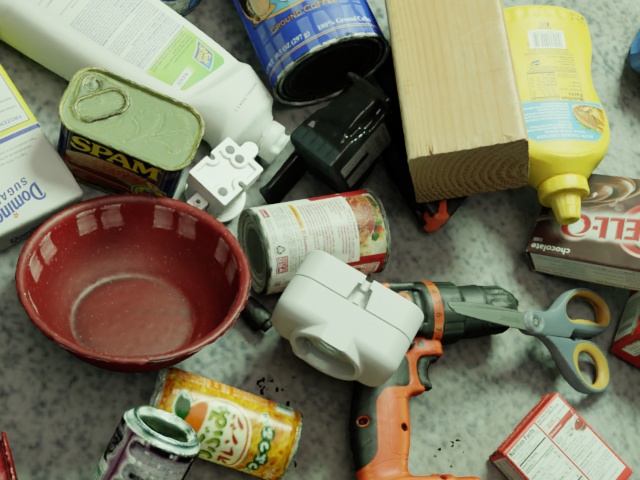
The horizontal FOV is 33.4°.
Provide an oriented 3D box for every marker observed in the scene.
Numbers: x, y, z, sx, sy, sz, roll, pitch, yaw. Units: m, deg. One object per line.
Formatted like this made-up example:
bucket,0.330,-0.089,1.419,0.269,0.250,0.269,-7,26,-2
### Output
marker,-0.081,0.025,0.817,0.121,0.020,0.020,46,63,4

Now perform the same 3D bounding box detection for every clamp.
clamp,0.088,-0.108,0.915,0.164,0.036,0.210,15,62,-10

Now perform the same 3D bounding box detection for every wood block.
wood block,0.104,-0.145,0.847,0.091,0.090,0.206,-9,69,7

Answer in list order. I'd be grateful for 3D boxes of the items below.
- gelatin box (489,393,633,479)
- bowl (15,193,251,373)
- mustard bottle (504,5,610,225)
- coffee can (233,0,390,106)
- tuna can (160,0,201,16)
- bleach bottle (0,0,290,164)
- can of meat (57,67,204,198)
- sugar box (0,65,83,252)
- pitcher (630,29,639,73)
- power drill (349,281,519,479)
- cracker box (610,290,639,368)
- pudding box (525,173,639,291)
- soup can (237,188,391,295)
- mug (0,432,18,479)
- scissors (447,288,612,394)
gelatin box,0.187,0.176,0.833,0.089,0.030,0.073,46,64,5
bowl,-0.132,0.040,0.757,0.162,0.055,0.162,6,45,-6
mustard bottle,0.192,-0.103,0.898,0.096,0.058,0.191,-1,67,-13
coffee can,-0.017,-0.197,0.879,0.102,0.103,0.140,-17,73,-23
tuna can,-0.135,-0.231,0.897,0.086,0.034,0.086,6,67,-15
bleach bottle,-0.137,-0.137,0.843,0.251,0.068,0.102,34,63,-4
can of meat,-0.146,-0.073,0.800,0.102,0.084,0.057,22,64,-8
sugar box,-0.261,-0.079,0.790,0.093,0.048,0.176,-29,83,-25
pitcher,0.422,-0.158,0.990,0.243,0.145,0.149,30,32,0
power drill,0.079,0.121,0.808,0.184,0.057,0.187,-3,67,-14
cracker box,0.375,0.070,0.911,0.213,0.072,0.164,30,64,-5
pudding box,0.239,-0.009,0.890,0.114,0.039,0.090,9,58,29
soup can,-0.005,0.001,0.823,0.102,0.069,0.068,-10,72,-20
mug,-0.232,0.170,0.679,0.081,0.093,0.117,-14,43,-17
scissors,0.173,0.083,0.834,0.201,0.016,0.096,-6,81,-44
